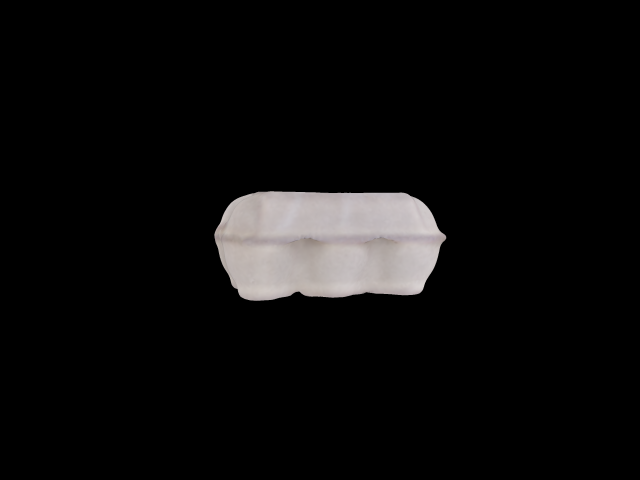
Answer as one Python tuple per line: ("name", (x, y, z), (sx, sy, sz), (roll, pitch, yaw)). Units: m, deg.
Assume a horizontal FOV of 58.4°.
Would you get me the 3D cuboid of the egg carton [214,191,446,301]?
("egg carton", (0.004, 0.001, 0.400), (0.150, 0.069, 0.107), (-1, 4, -15))
